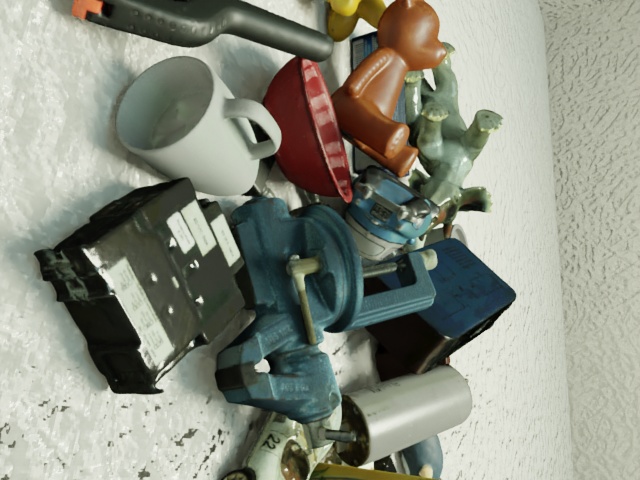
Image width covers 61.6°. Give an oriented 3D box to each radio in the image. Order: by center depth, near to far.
[{"bbox_3d":[0.154,0.077,0.704,0.229,0.073,0.131,-16,53,-48],"label":"radio"}]

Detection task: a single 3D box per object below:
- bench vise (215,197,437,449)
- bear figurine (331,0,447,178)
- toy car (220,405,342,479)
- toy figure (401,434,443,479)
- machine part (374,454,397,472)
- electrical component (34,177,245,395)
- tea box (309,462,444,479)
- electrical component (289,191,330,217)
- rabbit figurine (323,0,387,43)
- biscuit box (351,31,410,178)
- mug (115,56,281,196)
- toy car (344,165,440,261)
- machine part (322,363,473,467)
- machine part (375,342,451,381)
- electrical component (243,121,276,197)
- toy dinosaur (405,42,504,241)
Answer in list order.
[{"bbox_3d":[0.021,0.059,0.490,0.240,0.129,0.224,-10,66,-30],"label":"bench vise"},{"bbox_3d":[0.099,-0.194,0.646,0.196,0.132,0.120,-52,160,1],"label":"bear figurine"},{"bbox_3d":[-0.030,0.194,0.486,0.073,0.056,0.202,65,35,-28],"label":"toy car"},{"bbox_3d":[0.150,0.335,0.761,0.064,0.058,0.154,-24,110,-53],"label":"toy figure"},{"bbox_3d":[0.082,0.320,0.668,0.084,0.039,0.138,-31,112,-52],"label":"machine part"},{"bbox_3d":[-0.113,0.024,0.381,0.134,0.058,0.114,-48,126,-52],"label":"electrical component"},{"bbox_3d":[0.057,0.266,0.506,0.098,0.170,0.068,60,39,-37],"label":"tea box"},{"bbox_3d":[-0.001,-0.001,0.591,0.078,0.045,0.102,-101,170,-59],"label":"electrical component"},{"bbox_3d":[0.046,-0.341,0.674,0.173,0.122,0.162,-71,148,-67],"label":"rabbit figurine"},{"bbox_3d":[0.083,-0.186,0.750,0.062,0.059,0.202,15,71,-56],"label":"biscuit box"},{"bbox_3d":[-0.081,-0.079,0.416,0.107,0.110,0.081,48,40,-63],"label":"mug"},{"bbox_3d":[0.075,-0.024,0.647,0.103,0.109,0.161,-59,173,14],"label":"toy car"},{"bbox_3d":[0.094,0.197,0.620,0.243,0.079,0.079,-4,87,-36],"label":"machine part"},{"bbox_3d":[0.135,0.169,0.770,0.179,0.056,0.179,21,65,-56],"label":"machine part"},{"bbox_3d":[-0.065,-0.078,0.515,0.093,0.021,0.063,55,40,-39],"label":"electrical component"},{"bbox_3d":[0.182,-0.174,0.854,0.192,0.131,0.405,92,-5,-50],"label":"toy dinosaur"}]
